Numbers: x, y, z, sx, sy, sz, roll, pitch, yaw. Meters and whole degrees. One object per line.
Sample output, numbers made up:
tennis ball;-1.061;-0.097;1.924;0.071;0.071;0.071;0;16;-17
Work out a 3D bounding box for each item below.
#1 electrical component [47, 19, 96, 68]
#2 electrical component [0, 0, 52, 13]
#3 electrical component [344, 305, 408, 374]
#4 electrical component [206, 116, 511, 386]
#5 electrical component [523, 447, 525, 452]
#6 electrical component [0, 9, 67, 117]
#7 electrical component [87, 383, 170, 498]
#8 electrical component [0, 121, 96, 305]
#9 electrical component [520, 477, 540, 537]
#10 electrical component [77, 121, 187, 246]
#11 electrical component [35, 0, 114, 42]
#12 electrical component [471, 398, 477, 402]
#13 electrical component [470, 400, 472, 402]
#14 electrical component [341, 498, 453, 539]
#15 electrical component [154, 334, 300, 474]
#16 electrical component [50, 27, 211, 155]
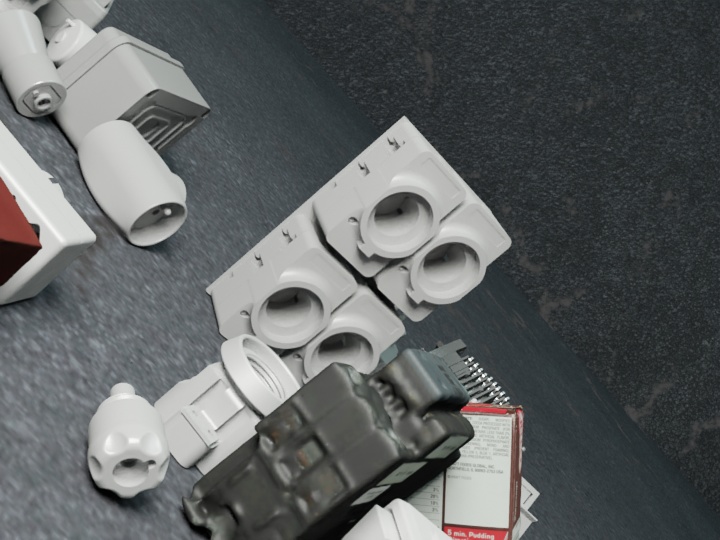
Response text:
electrical component;-0.212;-0.164;0.854;0.078;0.040;0.040;40;14;-43
electrical component;-0.259;-0.216;0.799;0.058;0.057;0.078;42;13;-36
electrical component;0.015;0.053;0.935;0.052;0.074;0.138;44;12;-28
electrical component;0.000;0.000;0.750;0.105;0.186;0.060;43;12;-32
electrical component;0.122;0.162;1.014;0.077;0.043;0.079;45;-28;-24
electrical component;-0.222;-0.134;0.712;0.065;0.044;0.044;59;13;21
electrical component;-0.105;0.072;0.484;0.035;0.035;0.061;43;10;-30
electrical component;-0.173;-0.032;0.536;0.083;0.047;0.076;50;10;2
electrical component;0.090;0.183;0.809;0.042;0.081;0.064;45;-11;-24
electrical component;-0.145;-0.055;0.735;0.077;0.043;0.079;54;12;24
electrical component;-0.243;-0.229;0.895;0.061;0.061;0.096;46;12;-22
electrical component;0.060;0.123;0.870;0.083;0.076;0.047;44;12;-27
electrical component;0.043;0.123;0.775;0.062;0.061;0.096;44;39;-27
electrical component;0.014;0.156;0.508;0.061;0.096;0.061;44;12;-27
electrical component;-0.067;0.072;0.577;0.058;0.057;0.078;51;11;6
electrical component;-0.170;-0.123;0.783;0.057;0.078;0.113;54;11;8
